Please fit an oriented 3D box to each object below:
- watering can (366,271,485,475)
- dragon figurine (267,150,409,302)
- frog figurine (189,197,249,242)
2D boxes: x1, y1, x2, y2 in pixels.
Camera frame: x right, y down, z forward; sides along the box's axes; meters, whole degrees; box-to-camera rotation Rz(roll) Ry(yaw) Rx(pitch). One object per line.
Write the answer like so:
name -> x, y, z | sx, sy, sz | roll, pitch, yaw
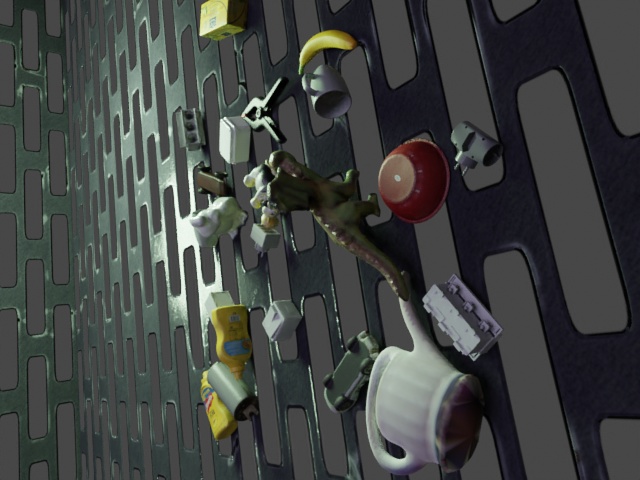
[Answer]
watering can -> 0.176, 0.238, 0.887 | 0.225, 0.103, 0.349 | 7, 84, 49
dragon figurine -> 0.003, -0.050, 0.986 | 0.120, 0.242, 0.419 | -60, 38, 29
frog figurine -> -0.292, -0.060, 1.418 | 0.135, 0.159, 0.124 | -32, 63, 46
